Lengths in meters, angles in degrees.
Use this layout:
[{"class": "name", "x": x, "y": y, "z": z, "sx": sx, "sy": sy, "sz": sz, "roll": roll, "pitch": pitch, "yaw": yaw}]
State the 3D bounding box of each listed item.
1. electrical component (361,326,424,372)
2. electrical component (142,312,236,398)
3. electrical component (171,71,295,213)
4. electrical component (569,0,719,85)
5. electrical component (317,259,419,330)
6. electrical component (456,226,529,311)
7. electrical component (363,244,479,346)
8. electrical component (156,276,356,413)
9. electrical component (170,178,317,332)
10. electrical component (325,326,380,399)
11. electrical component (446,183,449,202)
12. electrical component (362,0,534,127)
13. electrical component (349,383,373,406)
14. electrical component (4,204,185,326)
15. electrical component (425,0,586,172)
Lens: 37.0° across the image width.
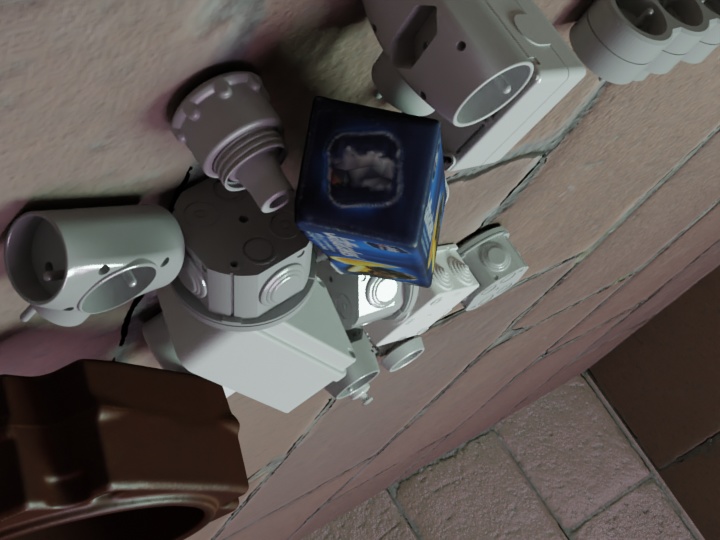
[{"class": "electrical component", "x": 0.032, "y": 0.067, "z": 1.069, "sx": 0.066, "sy": 0.055, "sz": 0.048, "roll": -32, "pitch": 165, "yaw": -7}, {"class": "electrical component", "x": -0.093, "y": 0.046, "z": 0.750, "sx": 0.074, "sy": 0.052, "sz": 0.138, "roll": -34, "pitch": 165, "yaw": 0}, {"class": "electrical component", "x": -0.053, "y": -0.055, "z": 0.489, "sx": 0.048, "sy": 0.062, "sz": 0.048, "roll": -31, "pitch": 165, "yaw": -9}, {"class": "electrical component", "x": 0.186, "y": -0.150, "z": 0.709, "sx": 0.138, "sy": 0.052, "sz": 0.073, "roll": -21, "pitch": 161, "yaw": -40}, {"class": "electrical component", "x": 0.000, "y": 0.000, "z": 0.745, "sx": 0.051, "sy": 0.080, "sz": 0.080, "roll": -17, "pitch": 159, "yaw": -32}, {"class": "electrical component", "x": 0.119, "y": -0.002, "z": 1.041, "sx": 0.080, "sy": 0.051, "sz": 0.080, "roll": -31, "pitch": 165, "yaw": -9}, {"class": "electrical component", "x": 0.051, "y": 0.023, "z": 0.983, "sx": 0.100, "sy": 0.048, "sz": 0.100, "roll": -41, "pitch": 164, "yaw": 29}, {"class": "electrical component", "x": -0.062, "y": 0.030, "z": 0.653, "sx": 0.057, "sy": 0.078, "sz": 0.113, "roll": -37, "pitch": 143, "yaw": 16}, {"class": "electrical component", "x": -0.062, "y": -0.012, "z": 0.575, "sx": 0.080, "sy": 0.080, "sz": 0.051, "roll": -27, "pitch": 151, "yaw": -24}, {"class": "electrical component", "x": -0.033, "y": 0.069, "z": 0.895, "sx": 0.079, "sy": 0.077, "sz": 0.043, "roll": -16, "pitch": 158, "yaw": -49}, {"class": "electrical component", "x": 0.046, "y": -0.056, "z": 0.750, "sx": 0.035, "sy": 0.035, "sz": 0.061, "roll": -28, "pitch": 162, "yaw": -20}, {"class": "electrical component", "x": 0.031, "y": -0.098, "z": 0.498, "sx": 0.043, "sy": 0.077, "sz": 0.079, "roll": -21, "pitch": 161, "yaw": -40}, {"class": "electrical component", "x": -0.016, "y": 0.096, "z": 1.030, "sx": 0.040, "sy": 0.078, "sz": 0.040, "roll": -37, "pitch": 180, "yaw": 0}, {"class": "electrical component", "x": -0.138, "y": 0.002, "z": 0.528, "sx": 0.079, "sy": 0.044, "sz": 0.077, "roll": -41, "pitch": 163, "yaw": 30}, {"class": "electrical component", "x": 0.069, "y": -0.101, "z": 0.600, "sx": 0.061, "sy": 0.061, "sz": 0.096, "roll": -16, "pitch": 158, "yaw": -48}]
